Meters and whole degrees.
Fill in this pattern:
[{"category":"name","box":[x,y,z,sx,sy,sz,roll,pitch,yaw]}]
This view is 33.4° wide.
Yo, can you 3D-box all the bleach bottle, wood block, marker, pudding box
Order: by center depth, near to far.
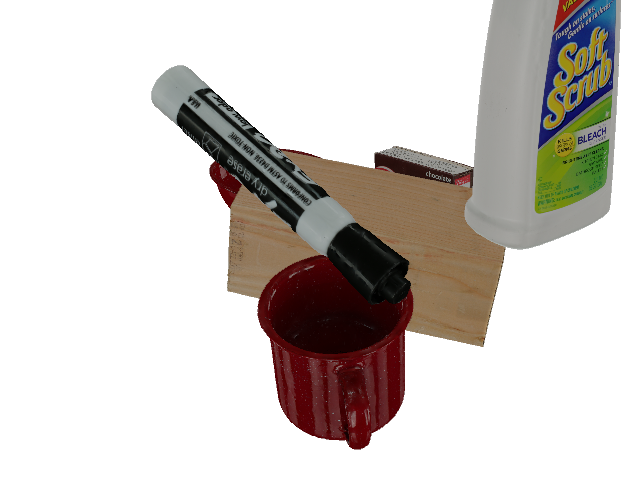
[{"category":"marker","box":[-0.014,-0.020,0.368,0.121,0.020,0.020,42,20,24]},{"category":"bleach bottle","box":[0.144,-0.125,0.680,0.102,0.251,0.068,-19,32,-26]},{"category":"wood block","box":[0.039,0.004,0.843,0.206,0.090,0.090,12,37,8]},{"category":"pudding box","box":[0.105,-0.040,1.079,0.039,0.090,0.114,-24,30,-38]}]

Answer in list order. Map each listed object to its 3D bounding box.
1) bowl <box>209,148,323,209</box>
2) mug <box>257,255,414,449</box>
[{"category":"bowl","box":[-0.056,-0.058,1.296,0.162,0.055,0.162,4,26,-2]},{"category":"mug","box":[0.014,0.075,0.648,0.093,0.081,0.117,-11,40,-7]}]
